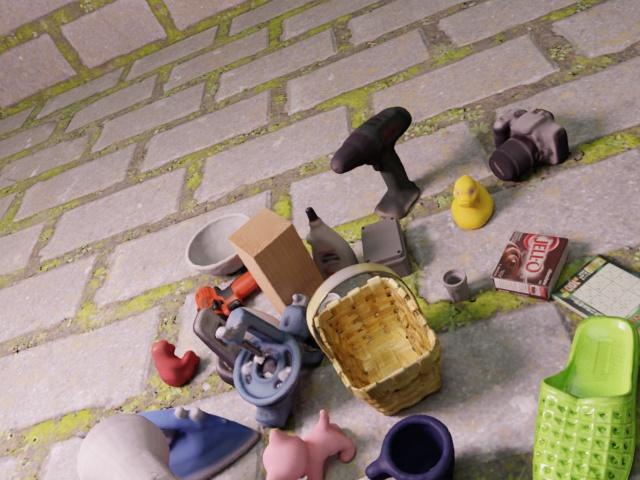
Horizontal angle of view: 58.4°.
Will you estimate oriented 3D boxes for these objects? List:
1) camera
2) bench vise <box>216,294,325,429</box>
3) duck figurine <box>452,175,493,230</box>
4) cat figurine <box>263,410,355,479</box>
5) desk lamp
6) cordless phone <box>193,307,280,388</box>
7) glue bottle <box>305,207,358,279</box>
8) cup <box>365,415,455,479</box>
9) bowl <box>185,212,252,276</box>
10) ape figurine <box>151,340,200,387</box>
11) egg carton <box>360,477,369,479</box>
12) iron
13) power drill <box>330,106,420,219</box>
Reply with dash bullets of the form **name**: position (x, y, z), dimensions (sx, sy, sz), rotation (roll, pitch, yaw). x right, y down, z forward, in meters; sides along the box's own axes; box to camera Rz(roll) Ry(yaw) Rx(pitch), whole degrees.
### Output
- **camera**: position (0.380, -0.187, 1.105), dimensions (0.137, 0.101, 0.142), rotation (-38, 39, -11)
- **bench vise**: position (-0.086, 0.159, 0.902), dimensions (0.121, 0.220, 0.207), rotation (-13, 41, 19)
- **duck figurine**: position (0.276, -0.083, 1.062), dimensions (0.077, 0.086, 0.104), rotation (-5, 44, 27)
- **cat figurine**: position (-0.026, 0.293, 0.799), dimensions (0.128, 0.118, 0.067), rotation (-42, 40, -17)
- **desk lamp**: position (-0.206, 0.346, 0.771), dimensions (0.202, 0.214, 0.118), rotation (16, 56, 42)
- **cordless phone**: position (-0.140, 0.155, 0.967), dimensions (0.094, 0.185, 0.147), rotation (-13, 41, 18)
- **glue bottle**: position (0.010, 0.004, 1.056), dimensions (0.078, 0.174, 0.037), rotation (-16, 40, 16)
- **cup**: position (0.123, 0.291, 0.730), dimensions (0.117, 0.095, 0.091), rotation (-26, 38, 2)
- **bowl**: position (-0.202, 0.021, 1.243), dimensions (0.167, 0.075, 0.167), rotation (-17, 40, 15)
- **ape figurine**: position (-0.274, 0.219, 1.052), dimensions (0.077, 0.092, 0.076), rotation (3, 48, 34)
- **egg carton**: position (0.067, 0.369, 0.697), dimensions (0.107, 0.070, 0.149), rotation (-37, 39, -11)
- **iron**: position (-0.239, 0.307, 0.893), dimensions (0.258, 0.142, 0.118), rotation (-20, 39, 10)
- **power drill**: position (0.121, -0.145, 1.126), dimensions (0.075, 0.209, 0.230), rotation (10, 52, 38)
